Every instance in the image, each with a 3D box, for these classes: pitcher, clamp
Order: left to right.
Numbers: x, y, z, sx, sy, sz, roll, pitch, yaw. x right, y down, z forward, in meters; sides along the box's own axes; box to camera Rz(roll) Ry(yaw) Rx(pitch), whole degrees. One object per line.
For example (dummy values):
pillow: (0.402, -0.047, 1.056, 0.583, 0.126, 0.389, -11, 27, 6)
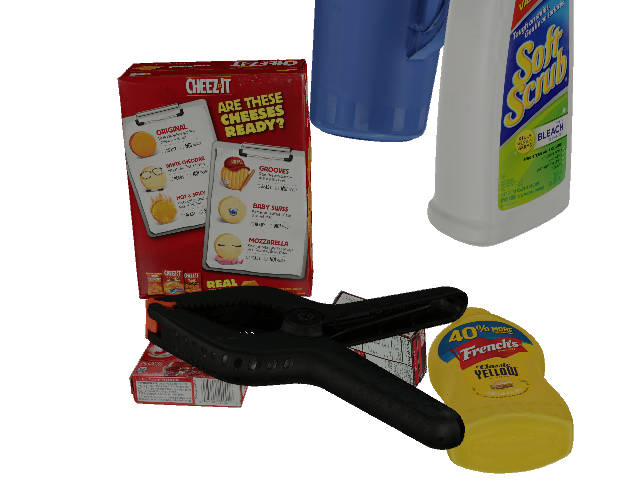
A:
clamp: (-0.004, 0.059, 0.670, 0.210, 0.036, 0.164, 10, 25, 12)
pitcher: (0.061, -0.212, 0.943, 0.145, 0.243, 0.149, 8, 15, 7)

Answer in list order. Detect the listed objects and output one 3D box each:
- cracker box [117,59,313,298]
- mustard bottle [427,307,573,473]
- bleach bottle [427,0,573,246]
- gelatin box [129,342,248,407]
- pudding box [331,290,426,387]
cracker box: (-0.090, -0.055, 0.981, 0.164, 0.214, 0.072, -1, 22, 2)
mustard bottle: (0.139, 0.110, 0.878, 0.096, 0.058, 0.191, -6, 26, 1)
bleach bottle: (0.118, -0.127, 0.690, 0.102, 0.251, 0.068, -23, 33, -30)
gelatin box: (-0.100, 0.102, 0.857, 0.089, 0.030, 0.073, 1, 22, 8)
pudding box: (0.068, 0.116, 1.250, 0.114, 0.090, 0.039, 16, 46, 24)
